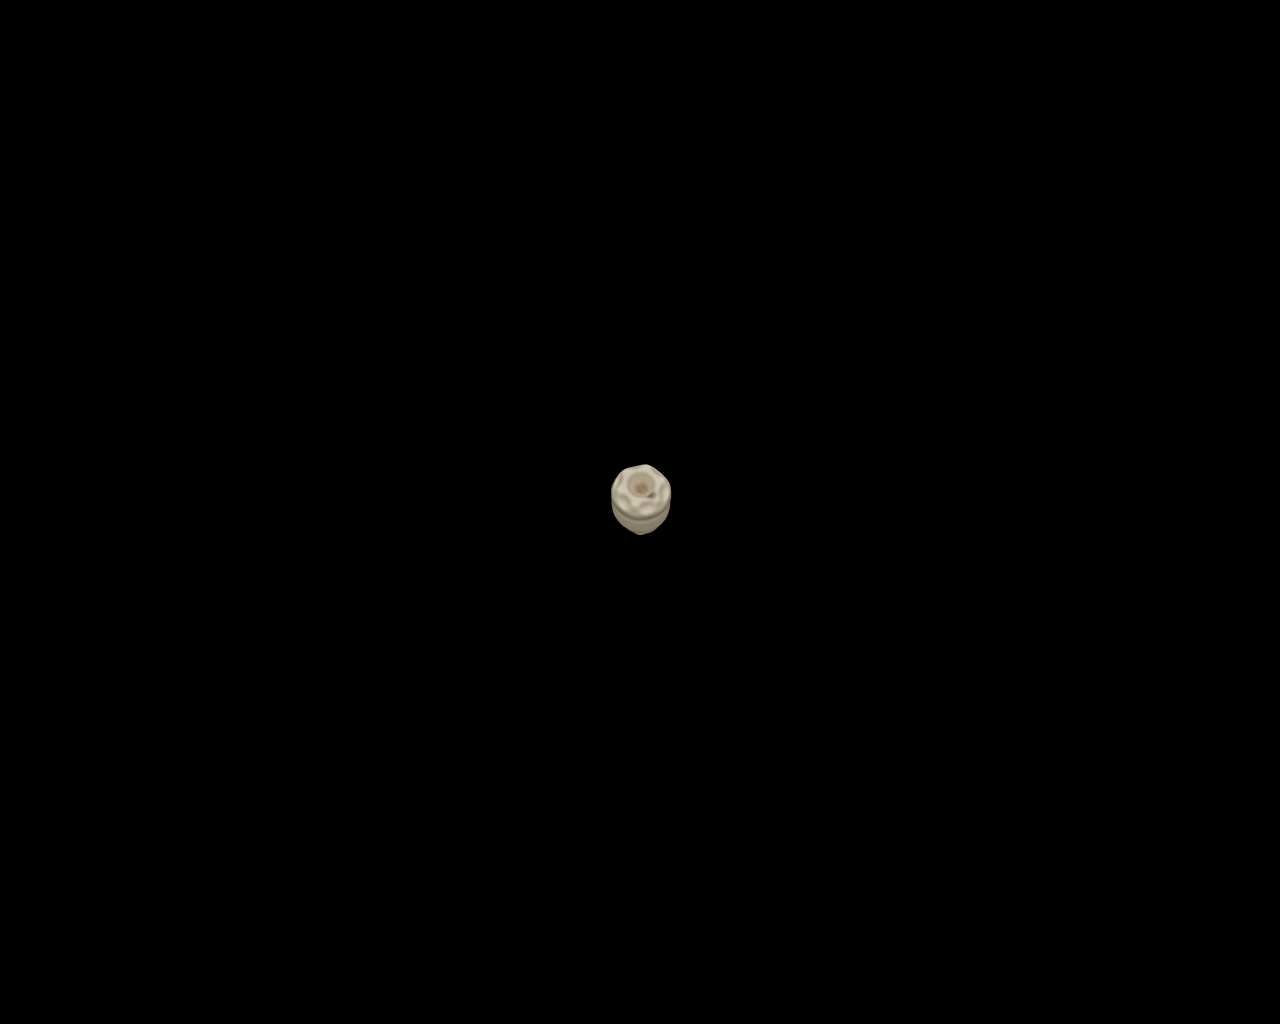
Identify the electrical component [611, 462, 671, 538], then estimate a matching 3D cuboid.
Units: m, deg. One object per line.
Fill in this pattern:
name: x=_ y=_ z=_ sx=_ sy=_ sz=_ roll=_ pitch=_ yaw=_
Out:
electrical component: x=0.001 y=-0.003 z=0.650 sx=0.035 sy=0.035 sz=0.061 roll=0 pitch=-27 yaw=0
